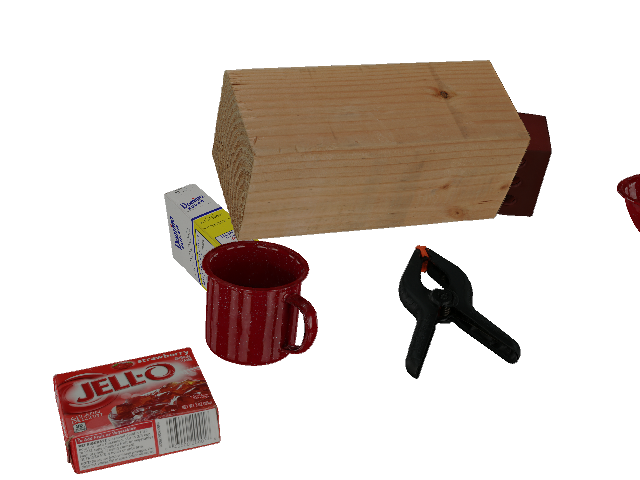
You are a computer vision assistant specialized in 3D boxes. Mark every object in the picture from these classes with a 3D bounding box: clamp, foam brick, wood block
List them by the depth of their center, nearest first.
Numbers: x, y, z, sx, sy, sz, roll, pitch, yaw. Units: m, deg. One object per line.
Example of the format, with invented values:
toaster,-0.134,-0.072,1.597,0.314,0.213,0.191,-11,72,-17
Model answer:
wood block,0.034,-0.069,0.783,0.205,0.091,0.090,-5,-39,-18
foam brick,0.168,-0.068,0.941,0.053,0.078,0.051,5,45,0
clamp,0.140,0.074,1.127,0.120,0.171,0.039,3,-43,-10

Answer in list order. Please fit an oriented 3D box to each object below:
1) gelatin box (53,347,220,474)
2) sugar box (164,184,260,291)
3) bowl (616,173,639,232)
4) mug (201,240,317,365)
gelatin box,-0.112,0.100,0.643,0.089,0.030,0.073,-10,25,-16
sugar box,-0.103,0.019,1.140,0.048,0.093,0.176,-22,41,-24
bowl,0.366,-0.021,1.025,0.162,0.055,0.162,0,19,0
mug,-0.050,0.060,0.934,0.117,0.081,0.093,22,31,31
